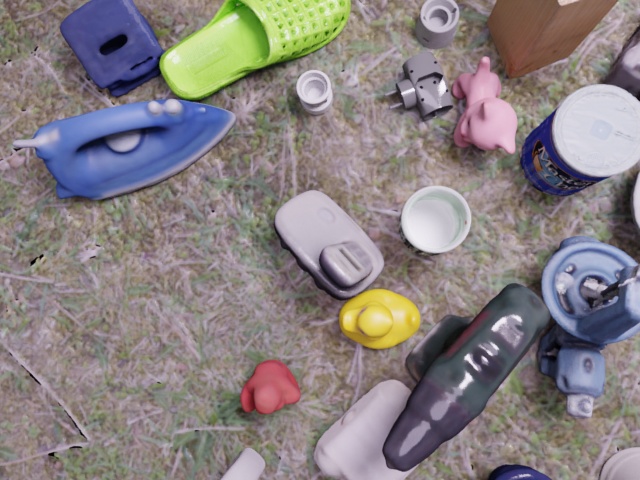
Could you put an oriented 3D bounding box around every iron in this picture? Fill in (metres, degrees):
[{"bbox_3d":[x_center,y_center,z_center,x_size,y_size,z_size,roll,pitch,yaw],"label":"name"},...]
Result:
[{"bbox_3d":[-0.244,-0.139,0.732,0.258,0.141,0.119,-18,84,3],"label":"iron"}]

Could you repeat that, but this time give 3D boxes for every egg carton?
[{"bbox_3d":[0.071,0.252,0.713,0.150,0.069,0.107,-45,84,0],"label":"egg carton"}]

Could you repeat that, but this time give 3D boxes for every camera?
[{"bbox_3d":[0.456,-0.229,0.706,0.136,0.101,0.143,34,89,6],"label":"camera"}]

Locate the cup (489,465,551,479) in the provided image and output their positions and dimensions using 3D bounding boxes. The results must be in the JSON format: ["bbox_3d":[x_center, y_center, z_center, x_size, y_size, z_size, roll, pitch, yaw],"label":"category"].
[{"bbox_3d":[0.221,0.311,0.684,0.117,0.095,0.092,-11,85,4],"label":"cup"}]

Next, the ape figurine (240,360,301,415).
[{"bbox_3d":[-0.063,0.192,0.717,0.077,0.092,0.076,9,86,5],"label":"ape figurine"}]

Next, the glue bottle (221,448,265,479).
[{"bbox_3d":[-0.111,0.303,0.671,0.037,0.173,0.078,38,89,7],"label":"glue bottle"}]

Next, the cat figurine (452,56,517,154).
[{"bbox_3d":[0.206,-0.162,0.711,0.067,0.118,0.128,-3,85,5],"label":"cat figurine"}]

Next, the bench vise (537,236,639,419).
[{"bbox_3d":[0.318,0.093,0.631,0.121,0.220,0.207,-10,85,4],"label":"bench vise"}]

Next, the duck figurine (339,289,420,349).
[{"bbox_3d":[0.074,0.101,0.717,0.104,0.086,0.077,0,85,5],"label":"duck figurine"}]

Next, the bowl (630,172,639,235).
[{"bbox_3d":[0.456,-0.042,0.704,0.167,0.075,0.167,0,85,4],"label":"bowl"}]

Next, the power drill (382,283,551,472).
[{"bbox_3d":[0.153,0.146,0.645,0.075,0.208,0.230,42,90,7],"label":"power drill"}]

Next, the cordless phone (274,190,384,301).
[{"bbox_3d":[0.006,0.002,0.680,0.147,0.185,0.094,44,90,7],"label":"cordless phone"}]

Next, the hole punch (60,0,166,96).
[{"bbox_3d":[-0.271,-0.263,0.769,0.108,0.091,0.101,-31,84,2],"label":"hole punch"}]

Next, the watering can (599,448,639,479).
[{"bbox_3d":[0.388,0.309,0.622,0.101,0.194,0.173,27,88,6],"label":"watering can"}]
